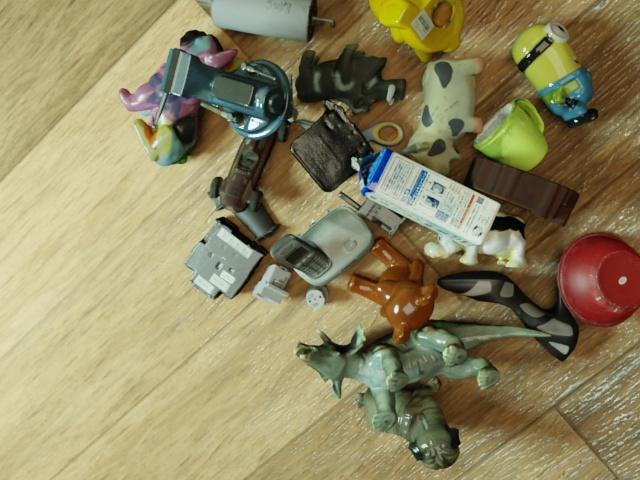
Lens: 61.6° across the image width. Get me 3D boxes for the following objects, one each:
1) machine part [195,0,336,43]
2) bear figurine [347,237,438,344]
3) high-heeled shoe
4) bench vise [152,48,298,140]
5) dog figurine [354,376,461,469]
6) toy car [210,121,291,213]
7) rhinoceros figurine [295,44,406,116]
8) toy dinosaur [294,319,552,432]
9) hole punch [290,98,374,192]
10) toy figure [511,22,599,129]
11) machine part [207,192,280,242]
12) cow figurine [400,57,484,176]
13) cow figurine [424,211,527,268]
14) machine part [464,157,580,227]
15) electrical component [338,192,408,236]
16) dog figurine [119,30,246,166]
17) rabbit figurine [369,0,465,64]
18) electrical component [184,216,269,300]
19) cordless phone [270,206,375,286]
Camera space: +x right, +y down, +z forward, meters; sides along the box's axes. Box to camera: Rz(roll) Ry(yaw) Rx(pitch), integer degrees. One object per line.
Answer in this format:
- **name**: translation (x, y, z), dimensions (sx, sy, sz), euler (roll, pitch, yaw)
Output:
- **machine part**: translation (-0.094, -0.388, 0.914), dimensions (0.243, 0.079, 0.079), euler (13, 97, 6)
- **bear figurine**: translation (0.118, 0.082, 0.882), dimensions (0.132, 0.196, 0.120), euler (32, 102, 3)
- **high-heeled shoe**: translation (0.319, 0.131, 0.919), dimensions (0.249, 0.086, 0.145), euler (3, 95, 0)
- **bench vise**: translation (-0.124, -0.223, 0.845), dimensions (0.224, 0.240, 0.128), euler (10, 96, 29)
- **dog figurine**: translation (0.141, 0.307, 0.907), dimensions (0.172, 0.190, 0.121), euler (-8, 95, 9)
- **toy car**: translation (-0.120, -0.144, 0.940), dimensions (0.089, 0.053, 0.202), euler (21, 83, 7)
- **rhinoceros figurine**: translation (0.051, -0.270, 0.913), dimensions (0.190, 0.073, 0.112), euler (2, 95, 7)
- **toy dinosaur**: translation (0.162, 0.192, 0.918), dimensions (0.405, 0.192, 0.131), euler (-13, 116, -10)
- **hole punch**: translation (0.019, -0.154, 0.922), dimensions (0.116, 0.092, 0.142), euler (-39, 97, 1)
- **toy figure**: translation (0.383, -0.266, 0.873), dimensions (0.089, 0.082, 0.180), euler (-27, 95, 7)
- **machine part**: translation (-0.136, -0.057, 0.977), dimensions (0.084, 0.039, 0.139), euler (-44, 88, 1)
- **cow figurine**: translation (0.202, -0.202, 0.899), dimensions (0.127, 0.085, 0.194), euler (1, 99, 0)
- **cow figurine**: translation (0.265, -0.004, 0.920), dimensions (0.167, 0.068, 0.098), euler (5, 91, 3)
- **machine part**: translation (0.316, -0.080, 0.858), dimensions (0.179, 0.179, 0.056), euler (22, 101, 4)
- **electrical component**: translation (0.092, -0.060, 0.933), dimensions (0.119, 0.075, 0.047), euler (38, 99, 4)
- **dog figurine**: translation (-0.222, -0.250, 0.932), dimensions (0.219, 0.108, 0.191), euler (-26, 92, 6)
- **rabbit figurine**: translation (0.152, -0.368, 0.862), dimensions (0.162, 0.173, 0.122), euler (24, 103, -42)
- **electrical component**: translation (-0.177, 0.041, 0.981), dimensions (0.115, 0.058, 0.134), euler (39, 99, 3)
- **cordless phone**: translation (-0.001, -0.003, 0.887), dimensions (0.146, 0.184, 0.089), euler (-39, 67, 9)
